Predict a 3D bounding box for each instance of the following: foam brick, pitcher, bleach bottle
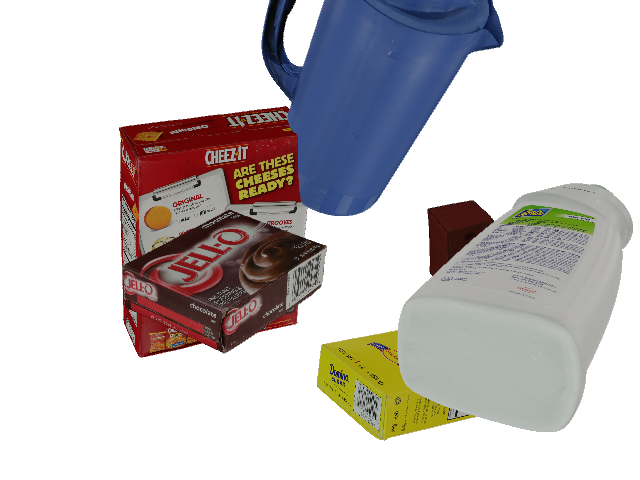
[{"bbox_3d":[0.143,0.007,1.085,0.053,0.078,0.051,-13,29,-13],"label":"foam brick"},{"bbox_3d":[0.032,-0.140,0.923,0.144,0.149,0.243,-12,-33,-32],"label":"pitcher"},{"bbox_3d":[0.139,0.019,0.638,0.103,0.068,0.250,12,26,26],"label":"bleach bottle"}]

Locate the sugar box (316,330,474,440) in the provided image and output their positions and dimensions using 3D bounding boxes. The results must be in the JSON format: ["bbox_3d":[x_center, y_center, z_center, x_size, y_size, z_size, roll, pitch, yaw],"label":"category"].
[{"bbox_3d":[0.096,0.105,0.856,0.175,0.048,0.093,-10,27,-31],"label":"sugar box"}]

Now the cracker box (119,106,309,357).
[{"bbox_3d":[-0.099,-0.008,0.986,0.164,0.214,0.072,-10,35,-23],"label":"cracker box"}]

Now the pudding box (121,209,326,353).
[{"bbox_3d":[-0.064,0.024,0.724,0.090,0.039,0.113,21,31,30],"label":"pudding box"}]
